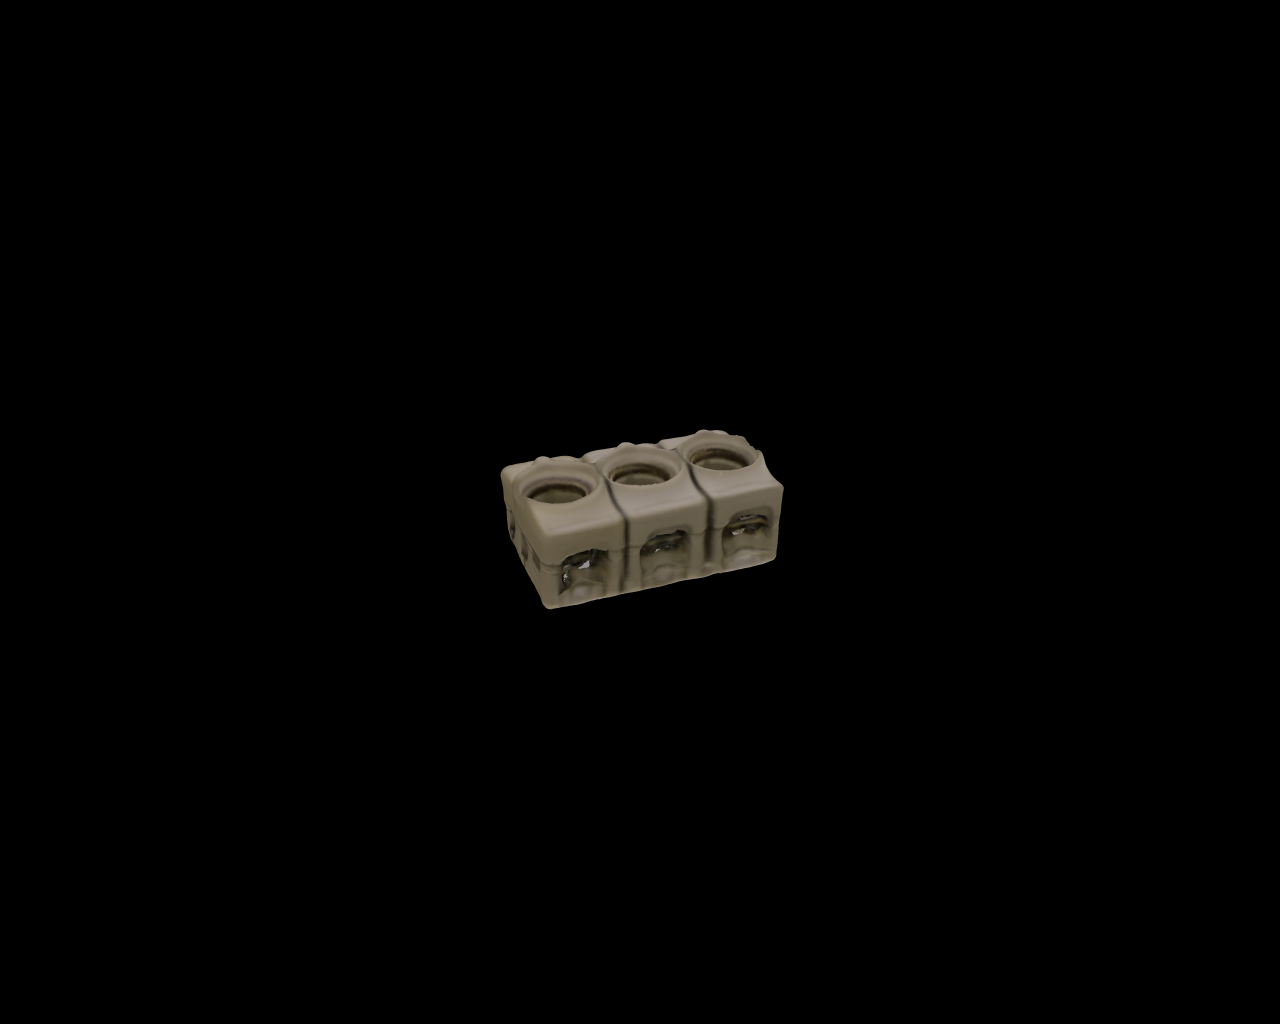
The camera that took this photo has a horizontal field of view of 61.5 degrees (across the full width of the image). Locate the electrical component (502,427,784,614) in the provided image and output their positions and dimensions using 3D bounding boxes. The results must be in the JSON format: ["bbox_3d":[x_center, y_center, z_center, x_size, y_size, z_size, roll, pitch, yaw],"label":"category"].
[{"bbox_3d":[0.001,-0.003,0.650,0.150,0.061,0.090,-11,32,-18],"label":"electrical component"}]
